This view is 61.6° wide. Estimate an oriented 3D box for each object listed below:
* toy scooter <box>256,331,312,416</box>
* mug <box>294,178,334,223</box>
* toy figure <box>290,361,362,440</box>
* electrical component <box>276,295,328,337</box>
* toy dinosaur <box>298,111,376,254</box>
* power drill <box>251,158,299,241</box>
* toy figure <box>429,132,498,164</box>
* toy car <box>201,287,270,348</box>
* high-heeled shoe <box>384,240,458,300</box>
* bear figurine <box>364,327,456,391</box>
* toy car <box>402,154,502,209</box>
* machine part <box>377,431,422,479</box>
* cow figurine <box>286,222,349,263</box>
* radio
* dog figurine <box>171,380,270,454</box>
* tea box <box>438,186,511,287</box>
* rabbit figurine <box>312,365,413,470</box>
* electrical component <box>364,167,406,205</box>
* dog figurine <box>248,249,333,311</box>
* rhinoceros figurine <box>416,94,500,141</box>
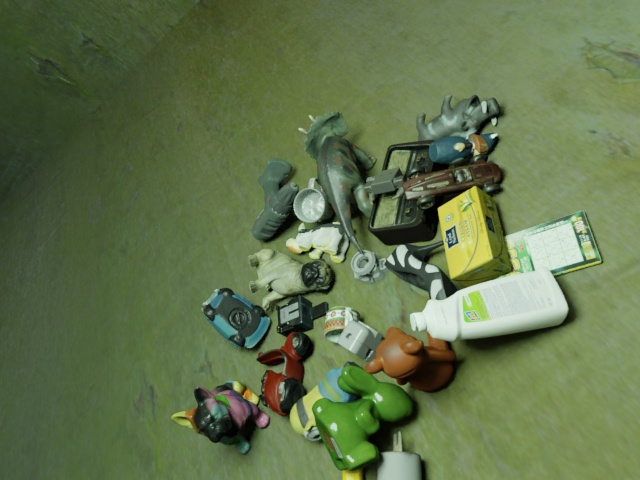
[{"bbox_3d":[-0.091,0.289,1.170,0.135,0.075,0.184,-11,54,33],"label":"toy scooter"},{"bbox_3d":[-0.008,-0.094,1.309,0.081,0.107,0.109,-6,87,22],"label":"mug"},{"bbox_3d":[0.017,0.315,1.063,0.180,0.082,0.089,-53,33,5],"label":"toy figure"},{"bbox_3d":[-0.042,0.169,1.225,0.119,0.047,0.075,-23,52,28],"label":"electrical component"},{"bbox_3d":[0.041,-0.161,1.247,0.131,0.192,0.405,-36,34,22],"label":"toy dinosaur"},{"bbox_3d":[-0.110,-0.120,1.401,0.232,0.086,0.207,-56,31,40],"label":"power drill"},{"bbox_3d":[0.308,-0.196,1.140,0.154,0.057,0.064,-11,33,-14],"label":"toy figure"},{"bbox_3d":[-0.210,0.194,1.296,0.109,0.162,0.103,-56,1,-31],"label":"toy car"},{"bbox_3d":[0.191,0.098,1.047,0.145,0.086,0.249,-28,38,29],"label":"high-heeled shoe"},{"bbox_3d":[0.154,0.195,0.945,0.120,0.195,0.132,-36,45,20],"label":"bear figurine"},{"bbox_3d":[0.271,-0.121,1.096,0.202,0.053,0.089,-10,69,-3],"label":"toy car"},{"bbox_3d":[0.134,0.443,0.886,0.079,0.079,0.243,-18,52,30],"label":"machine part"},{"bbox_3d":[-0.004,-0.005,1.290,0.168,0.068,0.098,7,63,38],"label":"cow figurine"},{"bbox_3d":[0.198,-0.106,1.186,0.131,0.073,0.229,-3,62,38],"label":"radio"},{"bbox_3d":[-0.218,0.353,1.129,0.108,0.219,0.192,-47,45,0],"label":"dog figurine"},{"bbox_3d":[0.294,-0.005,1.034,0.098,0.068,0.170,-35,44,37],"label":"tea box"},{"bbox_3d":[0.079,0.307,0.963,0.170,0.121,0.159,-24,67,-22],"label":"rabbit figurine"},{"bbox_3d":[0.143,-0.116,1.158,0.102,0.045,0.078,-12,27,29],"label":"electrical component"},{"bbox_3d":[-0.062,0.067,1.286,0.191,0.121,0.172,-18,54,12],"label":"dog figurine"},{"bbox_3d":[0.305,-0.265,1.203,0.190,0.073,0.112,-24,50,26],"label":"rhinoceros figurine"}]
